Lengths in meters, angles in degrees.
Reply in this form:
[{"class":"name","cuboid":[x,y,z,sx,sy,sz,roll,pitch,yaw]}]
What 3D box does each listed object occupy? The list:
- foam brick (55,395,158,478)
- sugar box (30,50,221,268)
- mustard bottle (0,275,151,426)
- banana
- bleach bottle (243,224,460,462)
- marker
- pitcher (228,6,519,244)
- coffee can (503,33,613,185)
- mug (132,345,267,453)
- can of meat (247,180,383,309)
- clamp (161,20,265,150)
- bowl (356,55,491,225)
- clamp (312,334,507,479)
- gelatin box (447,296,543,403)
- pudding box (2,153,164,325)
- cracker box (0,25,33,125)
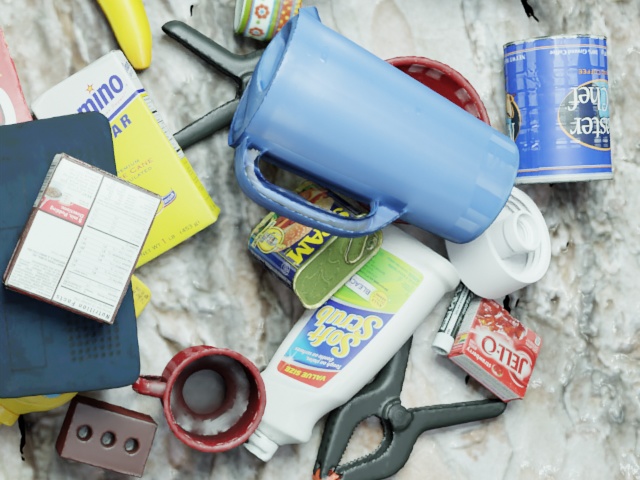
[{"class":"foam brick","cuboid":[-0.195,0.178,0.973,0.078,0.051,0.053,18,86,-15]},{"class":"sugar box","cuboid":[-0.175,-0.073,0.965,0.093,0.048,0.176,-31,102,6]},{"class":"mustard bottle","cuboid":[-0.244,0.094,0.954,0.096,0.058,0.191,40,81,-17]},{"class":"banana","cuboid":[-0.216,-0.241,0.968,0.197,0.037,0.070,40,97,-12]},{"class":"bleach bottle","cuboid":[0.020,0.106,1.015,0.103,0.068,0.251,34,82,22]},{"class":"marker","cuboid":[0.142,0.059,1.066,0.020,0.020,0.121,34,65,-14]},{"class":"pitcher","cuboid":[0.046,-0.082,0.939,0.242,0.145,0.149,26,112,-14]},{"class":"coffee can","cuboid":[0.236,-0.127,1.061,0.102,0.103,0.140,-3,92,-16]},{"class":"mug","cuboid":[-0.115,0.139,0.979,0.117,0.082,0.093,8,89,-16]},{"class":"can of meat","cuboid":[-0.006,0.001,0.999,0.102,0.084,0.057,-43,138,-11]},{"class":"clamp","cuboid":[-0.074,-0.133,1.008,0.171,0.039,0.120,9,99,-13]},{"class":"bowl","cuboid":[0.083,-0.095,1.040,0.162,0.055,0.162,0,92,-13]},{"class":"clamp","cuboid":[0.069,0.160,1.055,0.209,0.036,0.164,-35,98,-16]},{"class":"gelatin box","cuboid":[0.177,0.109,1.071,0.089,0.030,0.073,38,58,-18]},{"class":"pudding box","cuboid":[-0.186,0.000,0.840,0.090,0.039,0.113,24,86,-18]},{"class":"cracker box","cuboid":[-0.354,-0.162,0.910,0.164,0.072,0.214,-20,97,-14]}]
